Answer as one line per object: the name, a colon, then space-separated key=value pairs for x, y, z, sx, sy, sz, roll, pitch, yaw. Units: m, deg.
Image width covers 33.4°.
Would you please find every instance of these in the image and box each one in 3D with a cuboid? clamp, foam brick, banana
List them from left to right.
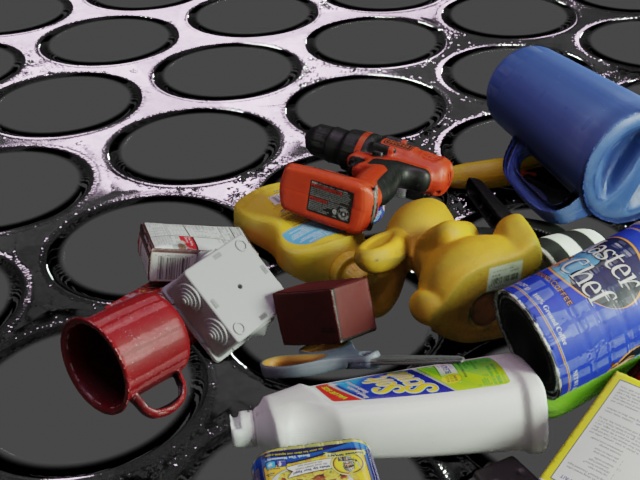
foam brick: x=0.004 y=0.067 z=0.997 sx=0.078 sy=0.053 sz=0.051 roll=-6 pitch=7 yaw=43
clamp: x=0.203 y=-0.008 z=1.158 sx=0.210 sy=0.036 sz=0.164 roll=19 pitch=36 yaw=27
banana: x=0.235 y=-0.090 z=1.297 sx=0.197 sy=0.037 sz=0.070 roll=-17 pitch=18 yaw=-26
clamp: x=0.319 y=-0.055 z=1.231 sx=0.171 sy=0.039 sz=0.120 roll=-1 pitch=26 yaw=9

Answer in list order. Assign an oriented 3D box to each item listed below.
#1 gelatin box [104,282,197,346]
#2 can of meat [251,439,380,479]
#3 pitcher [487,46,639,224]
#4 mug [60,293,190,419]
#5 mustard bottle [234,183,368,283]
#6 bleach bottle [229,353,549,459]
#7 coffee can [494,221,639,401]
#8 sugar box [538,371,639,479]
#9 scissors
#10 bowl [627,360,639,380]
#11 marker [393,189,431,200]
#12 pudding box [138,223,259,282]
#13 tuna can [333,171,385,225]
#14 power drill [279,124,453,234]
gelatin box: x=-0.154 y=0.075 z=1.044 sx=0.089 sy=0.030 sz=0.073 roll=23 pitch=39 yaw=35
can of meat: x=0.000 y=0.200 z=0.808 sx=0.102 sy=0.057 sz=0.084 roll=-5 pitch=29 yaw=-7
pitcher: x=0.281 y=-0.124 z=1.203 sx=0.149 sy=0.145 sz=0.243 roll=-3 pitch=30 yaw=-23
mug: x=-0.164 y=0.106 z=0.952 sx=0.081 sy=0.093 sz=0.117 roll=-27 pitch=70 yaw=-43
mustard bottle: x=-0.007 y=0.002 z=1.131 sx=0.096 sy=0.058 sz=0.192 roll=-14 pitch=33 yaw=-30
bleach bottle: x=0.052 y=0.146 z=0.879 sx=0.250 sy=0.068 sz=0.102 roll=-6 pitch=13 yaw=-5
coffee can: x=0.233 y=0.059 z=0.900 sx=0.140 sy=0.103 sz=0.103 roll=-25 pitch=36 yaw=-8
sugar box: x=0.212 y=0.187 z=0.778 sx=0.093 sy=0.048 sz=0.176 roll=26 pitch=64 yaw=37
scissors: x=0.044 y=0.101 z=0.942 sx=0.202 sy=0.016 sz=0.096 roll=-8 pitch=8 yaw=25
bowl: x=0.321 y=0.134 z=0.853 sx=0.162 sy=0.055 sz=0.162 roll=-3 pitch=50 yaw=4
marker: x=0.073 y=-0.062 z=1.271 sx=0.121 sy=0.020 sz=0.020 roll=10 pitch=33 yaw=18
pudding box: x=-0.127 y=0.013 z=1.107 sx=0.113 sy=0.039 sz=0.090 roll=4 pitch=17 yaw=-18
tuna can: x=0.033 y=-0.046 z=1.231 sx=0.086 sy=0.034 sz=0.086 roll=-1 pitch=31 yaw=1
power drill: x=0.033 y=-0.075 z=1.167 sx=0.185 sy=0.057 sz=0.187 roll=17 pitch=27 yaw=24
